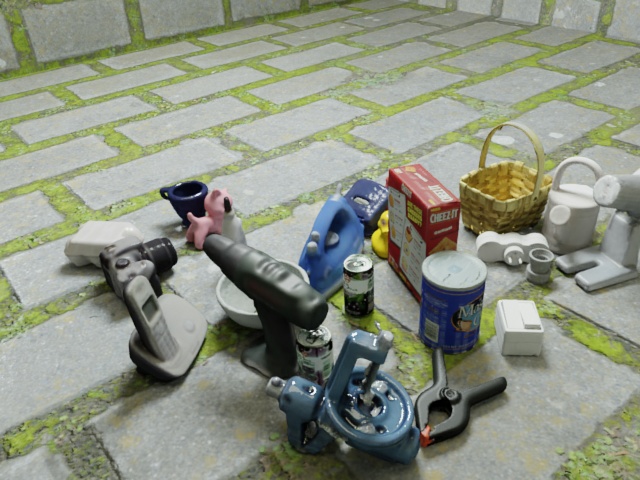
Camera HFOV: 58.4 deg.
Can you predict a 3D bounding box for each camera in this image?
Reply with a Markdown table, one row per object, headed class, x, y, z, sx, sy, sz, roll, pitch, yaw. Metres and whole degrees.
| class | x | y | z | sx | sy | sz | roll | pitch | yaw |
| --- | --- | --- | --- | --- | --- | --- | --- | --- | --- |
| camera | -0.346 | 0.045 | 1.120 | 0.137 | 0.101 | 0.142 | -26 | 39 | -31 |

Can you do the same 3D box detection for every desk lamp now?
| class | x | y | z | sx | sy | sz | roll | pitch | yaw |
| --- | --- | --- | --- | --- | --- | --- | --- | --- | --- |
| desk lamp | 0.565 | -0.034 | 1.058 | 0.203 | 0.214 | 0.117 | -14 | 35 | -16 |

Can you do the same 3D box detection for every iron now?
| class | x | y | z | sx | sy | sz | roll | pitch | yaw |
| --- | --- | --- | --- | --- | --- | --- | --- | --- | --- |
| iron | 0.010 | 0.004 | 1.114 | 0.118 | 0.141 | 0.258 | 7 | 34 | 16 |

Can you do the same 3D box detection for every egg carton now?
| class | x | y | z | sx | sy | sz | roll | pitch | yaw |
| --- | --- | --- | --- | --- | --- | --- | --- | --- | --- |
| egg carton | -0.454 | 0.010 | 1.212 | 0.150 | 0.069 | 0.107 | 2 | 33 | 7 |

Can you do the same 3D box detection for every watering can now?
| class | x | y | z | sx | sy | sz | roll | pitch | yaw |
| --- | --- | --- | --- | --- | --- | --- | --- | --- | --- |
| watering can | 0.503 | -0.069 | 1.136 | 0.100 | 0.194 | 0.173 | 6 | 34 | 15 |

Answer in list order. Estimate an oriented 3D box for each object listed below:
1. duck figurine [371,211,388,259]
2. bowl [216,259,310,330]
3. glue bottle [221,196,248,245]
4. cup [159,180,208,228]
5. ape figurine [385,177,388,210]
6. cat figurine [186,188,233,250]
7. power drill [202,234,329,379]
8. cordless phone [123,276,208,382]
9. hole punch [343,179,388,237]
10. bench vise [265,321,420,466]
| class | x | y | z | sx | sy | sz | roll | pitch | yaw |
| --- | --- | --- | --- | --- | --- | --- | --- | --- | --- |
| duck figurine | 0.146 | -0.023 | 1.195 | 0.077 | 0.086 | 0.104 | 3 | 34 | 9 |
| bowl | -0.099 | 0.108 | 1.026 | 0.167 | 0.075 | 0.167 | -2 | 33 | 2 |
| glue bottle | -0.170 | -0.008 | 1.120 | 0.037 | 0.173 | 0.078 | 3 | 34 | 10 |
| cup | -0.308 | -0.077 | 1.309 | 0.117 | 0.095 | 0.092 | 6 | 34 | 14 |
| ape figurine | 0.170 | -0.111 | 1.321 | 0.075 | 0.092 | 0.078 | 24 | 42 | 35 |
| cat figurine | -0.237 | -0.059 | 1.254 | 0.067 | 0.118 | 0.128 | 26 | 43 | 37 |
| power drill | -0.088 | 0.110 | 0.899 | 0.228 | 0.209 | 0.076 | 20 | 40 | 31 |
| cordless phone | -0.253 | 0.119 | 0.920 | 0.094 | 0.185 | 0.147 | 3 | 34 | 9 |
| hole punch | 0.099 | -0.073 | 1.271 | 0.108 | 0.091 | 0.101 | 25 | 43 | 36 |
| bench vise | 0.027 | 0.201 | 0.738 | 0.207 | 0.220 | 0.121 | -3 | 33 | 1 |
